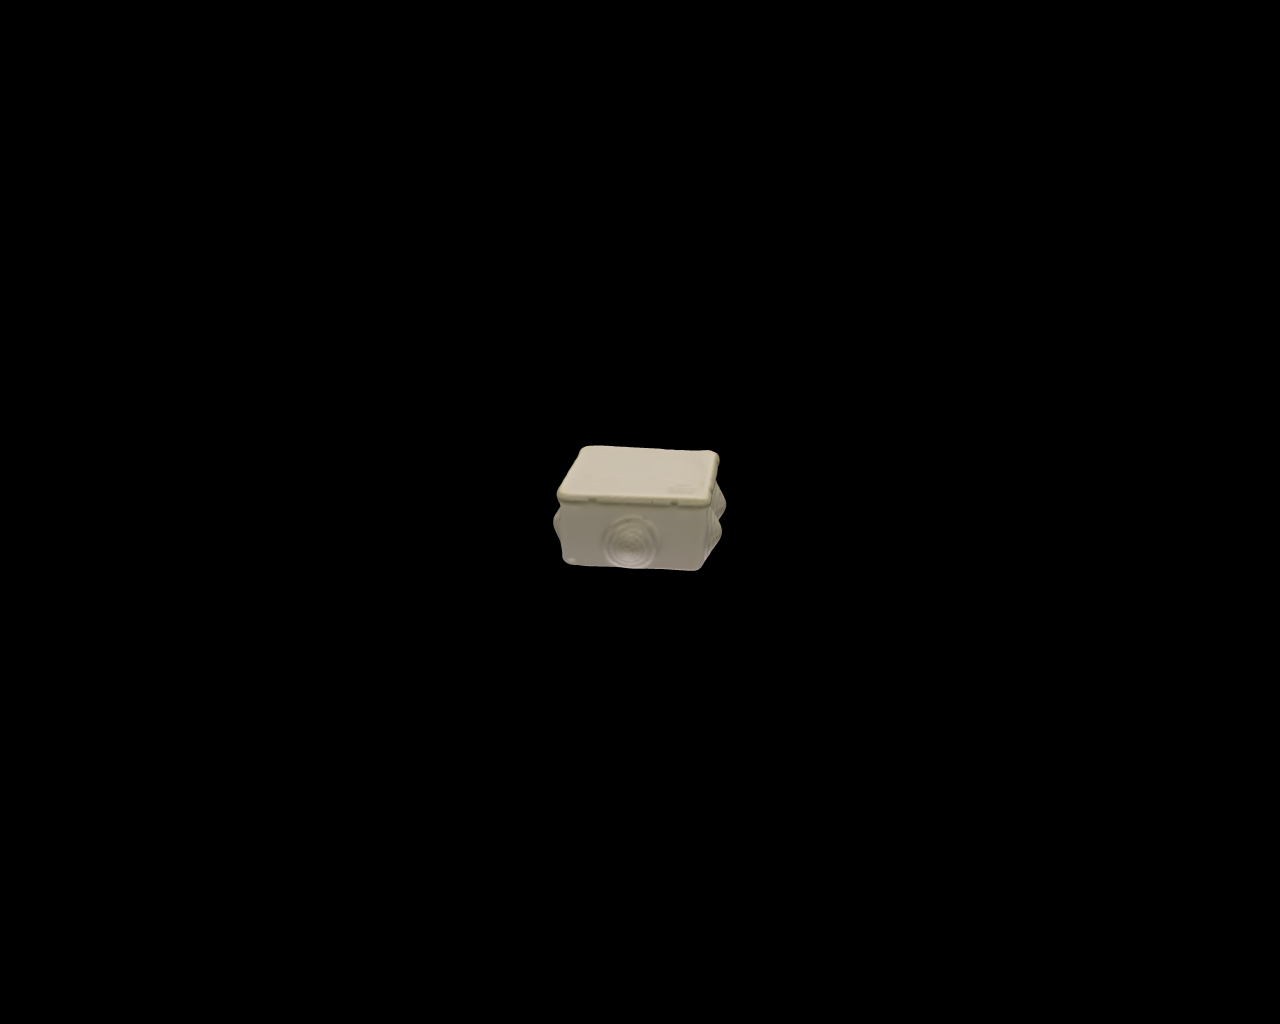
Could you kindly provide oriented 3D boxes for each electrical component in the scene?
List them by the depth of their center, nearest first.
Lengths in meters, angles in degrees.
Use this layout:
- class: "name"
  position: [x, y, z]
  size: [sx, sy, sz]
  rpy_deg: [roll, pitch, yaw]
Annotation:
- class: "electrical component"
  position: [0.001, -0.003, 0.650]
  size: [0.100, 0.048, 0.100]
  rpy_deg: [3, 22, 7]
